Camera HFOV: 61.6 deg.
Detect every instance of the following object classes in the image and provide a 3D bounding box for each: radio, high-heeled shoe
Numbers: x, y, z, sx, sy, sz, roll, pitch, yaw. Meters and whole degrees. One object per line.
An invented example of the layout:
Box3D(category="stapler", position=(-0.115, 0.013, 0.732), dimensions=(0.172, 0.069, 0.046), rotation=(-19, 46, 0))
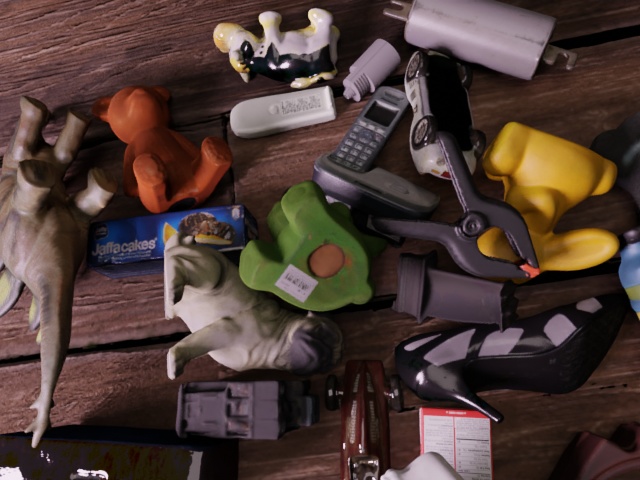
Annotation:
Box3D(category="radio", position=(-0.205, 0.239, 0.565), dimensions=(0.230, 0.131, 0.073), rotation=(1, 76, 9))
Box3D(category="high-heeled shoe", position=(0.207, 0.106, 0.589), dimensions=(0.249, 0.086, 0.145), rotation=(-28, 33, -22))

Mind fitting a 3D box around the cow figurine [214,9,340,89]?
Box3D(category="cow figurine", position=(-0.059, -0.243, 0.710), dimensions=(0.167, 0.068, 0.098), rotation=(-1, 81, 9))

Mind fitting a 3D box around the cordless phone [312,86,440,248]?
Box3D(category="cordless phone", position=(0.089, -0.098, 0.644), dimensions=(0.147, 0.088, 0.184), rotation=(26, 67, 15))

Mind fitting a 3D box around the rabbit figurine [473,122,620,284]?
Box3D(category="rabbit figurine", position=(0.235, -0.023, 0.595), dimensions=(0.162, 0.122, 0.173), rotation=(27, 94, 5))

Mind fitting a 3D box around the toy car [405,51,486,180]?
Box3D(category="toy car", position=(0.142, -0.151, 0.631), dimensions=(0.073, 0.056, 0.202), rotation=(12, 53, -13))

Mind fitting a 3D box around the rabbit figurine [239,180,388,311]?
Box3D(category="rabbit figurine", position=(-0.001, -0.002, 0.597), dimensions=(0.159, 0.170, 0.121), rotation=(24, 102, -20))

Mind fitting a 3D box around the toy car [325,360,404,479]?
Box3D(category="toy car", position=(0.048, 0.230, 0.571), dimensions=(0.089, 0.053, 0.202), rotation=(-2, 76, 12))

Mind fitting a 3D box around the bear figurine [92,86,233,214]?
Box3D(category="bear figurine", position=(-0.204, -0.133, 0.673), dimensions=(0.120, 0.132, 0.196), rotation=(-18, 75, -27))

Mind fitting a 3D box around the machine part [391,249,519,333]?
Box3D(category="machine part", position=(0.143, 0.057, 0.583), dimensions=(0.139, 0.039, 0.084), rotation=(12, 94, 36))

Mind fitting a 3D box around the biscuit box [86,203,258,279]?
Box3D(category="biscuit box", position=(-0.181, 0.003, 0.661), dimensions=(0.203, 0.062, 0.059), rotation=(-7, 72, 7))

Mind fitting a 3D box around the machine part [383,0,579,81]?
Box3D(category="machine part", position=(0.197, -0.260, 0.667), dimensions=(0.243, 0.079, 0.079), rotation=(22, 79, 15))

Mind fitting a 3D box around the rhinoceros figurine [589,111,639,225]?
Box3D(category="rhinoceros figurine", position=(0.384, -0.057, 0.585), dimensions=(0.112, 0.073, 0.190), rotation=(-42, 73, -5))

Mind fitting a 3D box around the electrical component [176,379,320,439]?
Box3D(category="electrical component", position=(-0.069, 0.177, 0.570), dimensions=(0.134, 0.114, 0.058), rotation=(-3, 77, 10))

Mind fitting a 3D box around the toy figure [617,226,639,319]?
Box3D(category="toy figure", position=(0.361, 0.068, 0.542), dimensions=(0.082, 0.089, 0.180), rotation=(-25, 74, 20))

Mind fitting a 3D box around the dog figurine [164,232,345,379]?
Box3D(category="dog figurine", position=(-0.074, 0.071, 0.596), dimensions=(0.190, 0.121, 0.172), rotation=(-4, 88, -18))

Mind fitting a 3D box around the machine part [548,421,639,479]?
Box3D(category="machine part", position=(0.310, 0.292, 0.496), dimensions=(0.201, 0.087, 0.201), rotation=(32, 81, 16))

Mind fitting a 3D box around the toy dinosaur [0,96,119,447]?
Box3D(category="toy dinosaur", position=(-0.320, -0.011, 0.621), dimensions=(0.198, 0.105, 0.472), rotation=(-53, 43, 25))
